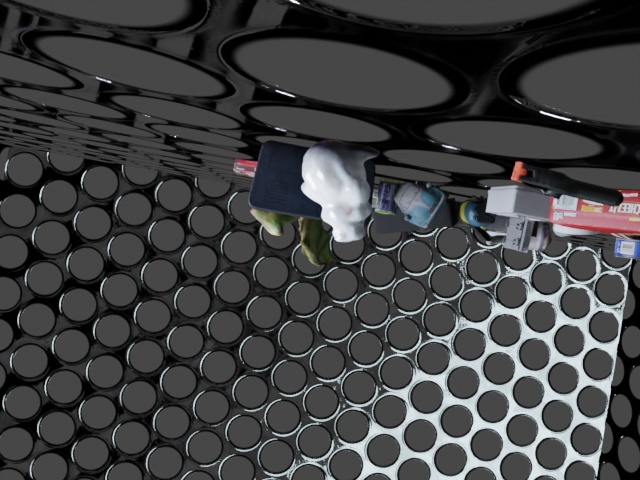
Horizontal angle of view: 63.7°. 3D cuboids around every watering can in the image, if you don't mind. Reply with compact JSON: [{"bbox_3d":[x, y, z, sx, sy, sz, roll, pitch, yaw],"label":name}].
[{"bbox_3d":[0.689,-0.015,1.798,0.225,0.102,0.351,11,-162,20],"label":"watering can"}]

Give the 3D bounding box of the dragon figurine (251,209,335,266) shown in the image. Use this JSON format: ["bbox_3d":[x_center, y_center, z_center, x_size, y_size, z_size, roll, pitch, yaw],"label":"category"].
[{"bbox_3d":[0.004,-0.061,1.209,0.122,0.244,0.409,3,175,41],"label":"dragon figurine"}]

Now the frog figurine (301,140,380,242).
[{"bbox_3d":[0.025,-0.080,0.845,0.138,0.160,0.122,10,179,40],"label":"frog figurine"}]
